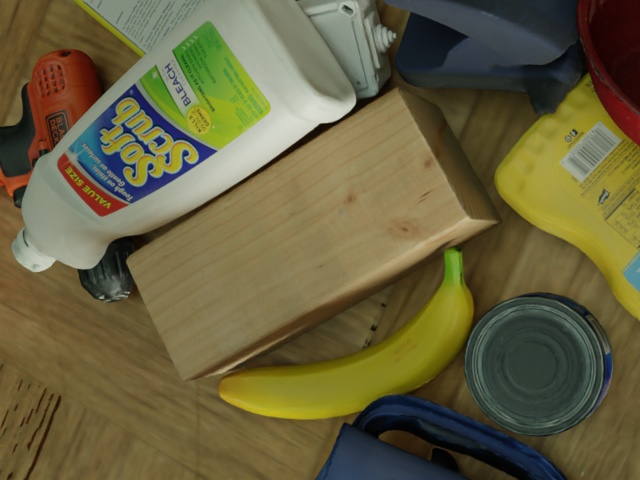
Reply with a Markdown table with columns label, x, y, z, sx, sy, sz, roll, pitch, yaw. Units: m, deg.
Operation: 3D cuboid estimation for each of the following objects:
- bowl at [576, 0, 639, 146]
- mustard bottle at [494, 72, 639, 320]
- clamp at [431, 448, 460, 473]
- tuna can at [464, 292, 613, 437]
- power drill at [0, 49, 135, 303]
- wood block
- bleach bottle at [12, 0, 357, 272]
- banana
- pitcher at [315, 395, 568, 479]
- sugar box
| label | x | y | z | sx | sy | sz | roll | pitch | yaw |
| --- | --- | --- | --- | --- | --- | --- | --- | --- | --- |
| bowl | 0.210 | -0.091 | 0.581 | 0.162 | 0.055 | 0.162 | 4 | 57 | -7 |
| mustard bottle | 0.198 | -0.004 | 0.605 | 0.096 | 0.058 | 0.192 | -46 | 73 | 0 |
| clamp | 0.074 | 0.219 | 0.663 | 0.120 | 0.039 | 0.171 | -43 | 79 | 14 |
| tuna can | 0.131 | 0.075 | 0.644 | 0.086 | 0.033 | 0.086 | -1 | 89 | 22 |
| power drill | -0.225 | -0.027 | 0.778 | 0.188 | 0.057 | 0.184 | -16 | 80 | 18 |
| wood block | -0.005 | 0.000 | 0.670 | 0.206 | 0.090 | 0.090 | -31 | 78 | 19 |
| bleach bottle | -0.102 | -0.050 | 0.661 | 0.251 | 0.068 | 0.102 | -37 | 82 | 27 |
| banana | 0.026 | 0.076 | 0.681 | 0.198 | 0.037 | 0.069 | -32 | 91 | 23 |
| pitcher | 0.100 | 0.194 | 0.589 | 0.243 | 0.145 | 0.149 | 20 | 96 | 3 |
| sugar box | -0.127 | -0.191 | 0.748 | 0.176 | 0.048 | 0.093 | 42 | 104 | 20 |
